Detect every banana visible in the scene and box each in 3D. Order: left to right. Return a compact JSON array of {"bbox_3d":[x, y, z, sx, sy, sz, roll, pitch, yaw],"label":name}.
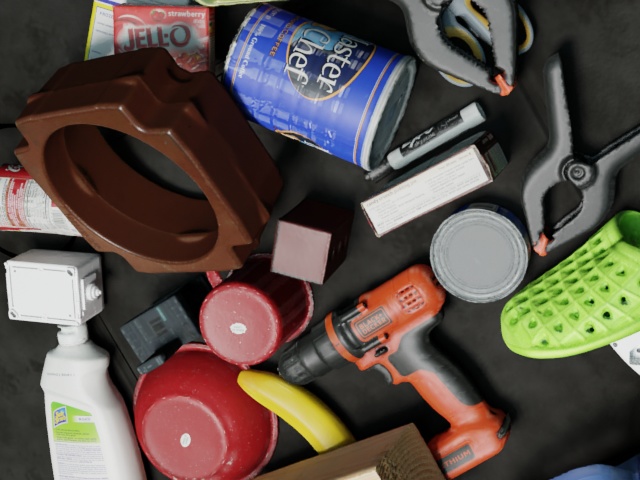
[{"bbox_3d":[-0.003,0.199,1.037,0.069,0.037,0.198,-31,92,2],"label":"banana"}]

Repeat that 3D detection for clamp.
[{"bbox_3d":[0.090,-0.205,0.882,0.165,0.036,0.210,-26,96,24],"label":"clamp"},{"bbox_3d":[0.211,-0.071,0.897,0.120,0.039,0.172,34,112,9],"label":"clamp"}]

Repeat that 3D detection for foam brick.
[{"bbox_3d":[-0.006,0.001,0.968,0.051,0.078,0.053,14,110,13],"label":"foam brick"}]

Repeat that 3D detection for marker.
[{"bbox_3d":[0.090,-0.084,0.944,0.121,0.020,0.020,-29,94,23],"label":"marker"}]

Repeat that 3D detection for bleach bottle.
[{"bbox_3d":[-0.232,0.207,1.109,0.103,0.068,0.251,-3,101,18],"label":"bleach bottle"}]

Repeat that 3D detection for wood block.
[{"bbox_3d":[0.009,0.252,0.978,0.206,0.090,0.091,-27,95,33],"label":"wood block"}]

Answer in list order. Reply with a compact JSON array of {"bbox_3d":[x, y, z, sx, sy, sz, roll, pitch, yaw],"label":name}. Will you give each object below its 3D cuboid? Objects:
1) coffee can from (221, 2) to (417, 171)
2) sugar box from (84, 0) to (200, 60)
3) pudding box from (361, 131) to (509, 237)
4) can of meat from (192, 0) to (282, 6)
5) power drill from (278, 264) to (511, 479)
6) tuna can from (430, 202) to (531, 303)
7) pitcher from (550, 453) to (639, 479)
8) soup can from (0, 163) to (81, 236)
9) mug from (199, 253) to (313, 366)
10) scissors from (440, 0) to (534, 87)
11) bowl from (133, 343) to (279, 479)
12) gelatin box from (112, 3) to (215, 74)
[{"bbox_3d":[-0.001,-0.132,0.916,0.140,0.102,0.103,23,111,11],"label":"coffee can"},{"bbox_3d":[-0.165,-0.189,0.986,0.093,0.048,0.176,19,107,10],"label":"sugar box"},{"bbox_3d":[0.099,-0.048,0.912,0.114,0.090,0.039,-29,94,22],"label":"pudding box"},{"bbox_3d":[-0.066,-0.229,0.900,0.102,0.084,0.057,-7,108,-8],"label":"can of meat"},{"bbox_3d":[0.073,0.137,0.990,0.185,0.057,0.187,-34,93,25],"label":"power drill"},{"bbox_3d":[0.143,0.010,0.944,0.086,0.033,0.086,5,106,17],"label":"tuna can"},{"bbox_3d":[0.210,0.286,0.946,0.243,0.144,0.149,-31,78,26],"label":"pitcher"},{"bbox_3d":[-0.266,-0.039,1.048,0.102,0.068,0.068,5,106,17],"label":"soup can"},{"bbox_3d":[-0.068,0.057,1.001,0.093,0.081,0.117,-31,94,23],"label":"mug"},{"bbox_3d":[0.088,-0.209,0.912,0.202,0.016,0.096,36,112,7],"label":"scissors"},{"bbox_3d":[-0.126,0.188,1.072,0.162,0.055,0.162,5,107,17],"label":"bowl"},{"bbox_3d":[-0.138,-0.171,0.943,0.089,0.030,0.073,4,106,9],"label":"gelatin box"}]
